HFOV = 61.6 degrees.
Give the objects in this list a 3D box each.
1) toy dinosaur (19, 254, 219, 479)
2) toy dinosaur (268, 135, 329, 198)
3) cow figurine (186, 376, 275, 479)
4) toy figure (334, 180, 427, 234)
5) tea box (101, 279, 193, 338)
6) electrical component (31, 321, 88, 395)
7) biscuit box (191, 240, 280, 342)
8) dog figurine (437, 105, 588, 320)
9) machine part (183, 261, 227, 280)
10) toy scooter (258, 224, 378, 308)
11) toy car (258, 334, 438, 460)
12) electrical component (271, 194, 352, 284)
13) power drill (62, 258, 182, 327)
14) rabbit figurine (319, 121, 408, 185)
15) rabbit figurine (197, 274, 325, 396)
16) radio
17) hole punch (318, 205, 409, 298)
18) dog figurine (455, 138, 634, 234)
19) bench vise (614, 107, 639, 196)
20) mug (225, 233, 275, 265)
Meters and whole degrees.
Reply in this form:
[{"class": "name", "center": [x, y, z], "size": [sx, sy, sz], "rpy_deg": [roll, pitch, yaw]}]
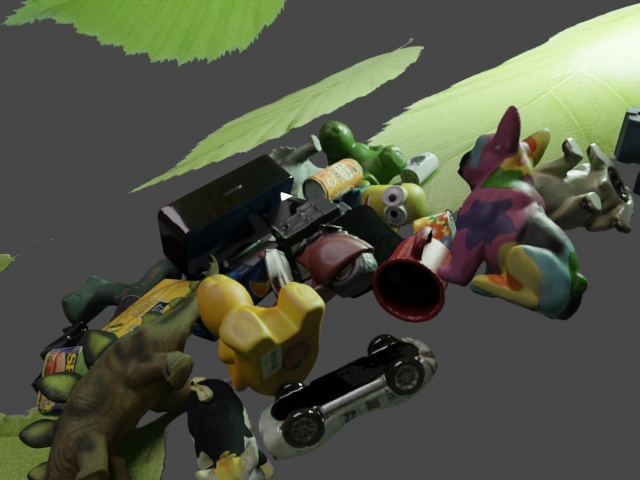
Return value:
[{"class": "toy dinosaur", "center": [-0.231, 0.169, 0.669], "size": [0.199, 0.104, 0.471], "rpy_deg": [8, 38, 30]}, {"class": "toy dinosaur", "center": [-0.076, -0.093, 1.141], "size": [0.192, 0.131, 0.405], "rpy_deg": [-25, 25, 31]}, {"class": "cow figurine", "center": [-0.092, 0.204, 0.535], "size": [0.068, 0.098, 0.167], "rpy_deg": [-22, 22, -15]}, {"class": "toy figure", "center": [0.103, -0.065, 0.959], "size": [0.180, 0.082, 0.089], "rpy_deg": [0, 31, 46]}, {"class": "tea box", "center": [-0.266, 0.137, 0.862], "size": [0.098, 0.068, 0.169], "rpy_deg": [-2, 30, 36]}, {"class": "electrical component", "center": [-0.404, 0.193, 0.855], "size": [0.048, 0.074, 0.119], "rpy_deg": [-19, 18, 13]}, {"class": "biscuit box", "center": [-0.131, 0.078, 0.878], "size": [0.059, 0.062, 0.203], "rpy_deg": [4, 35, 43]}, {"class": "dog figurine", "center": [0.227, -0.036, 0.610], "size": [0.108, 0.219, 0.192], "rpy_deg": [17, 0, -34]}, {"class": "machine part", "center": [-0.222, 0.045, 1.009], "size": [0.079, 0.079, 0.243], "rpy_deg": [-28, 23, -12]}, {"class": "toy scooter", "center": [-0.017, 0.041, 0.730], "size": [0.184, 0.135, 0.075], "rpy_deg": [-41, -26, 16]}, {"class": "toy car", "center": [0.030, 0.162, 0.571], "size": [0.202, 0.056, 0.074], "rpy_deg": [-24, 17, -8]}, {"class": "electrical component", "center": [-0.002, -0.003, 0.865], "size": [0.134, 0.114, 0.058], "rpy_deg": [-30, 40, -18]}, {"class": "power drill", "center": [-0.377, 0.115, 0.995], "size": [0.207, 0.085, 0.232], "rpy_deg": [-13, 24, 29]}, {"class": "rabbit figurine", "center": [0.069, -0.173, 1.076], "size": [0.121, 0.170, 0.159], "rpy_deg": [-46, 11, -1]}, {"class": "rabbit figurine", "center": [-0.082, 0.107, 0.661], "size": [0.173, 0.162, 0.122], "rpy_deg": [29, 54, 34]}, {"class": "radio", "center": [-0.154, -0.038, 0.905], "size": [0.229, 0.131, 0.073], "rpy_deg": [-33, 64, -32]}, {"class": "hole punch", "center": [0.062, 0.028, 0.811], "size": [0.142, 0.092, 0.116], "rpy_deg": [-29, 57, -18]}, {"class": "dog figurine", "center": [0.301, -0.036, 0.732], "size": [0.190, 0.172, 0.121], "rpy_deg": [-33, 47, 46]}, {"class": "bench vise", "center": [0.485, -0.088, 0.642], "size": [0.241, 0.128, 0.223], "rpy_deg": [17, 32, 27]}, {"class": "mug", "center": [-0.134, 0.017, 1.004], "size": [0.110, 0.080, 0.107], "rpy_deg": [-18, 35, -9]}]
